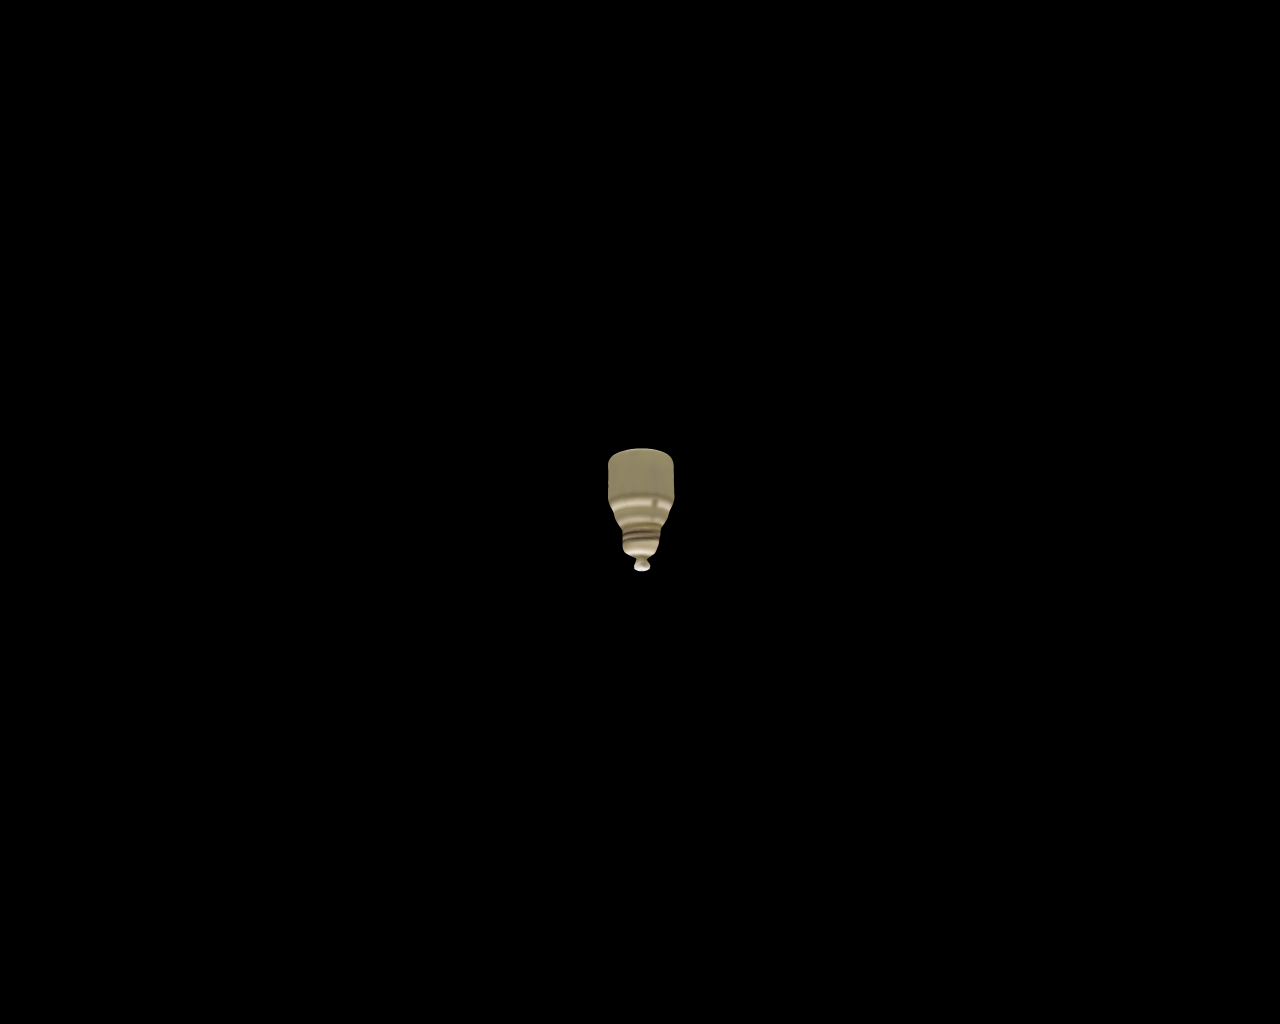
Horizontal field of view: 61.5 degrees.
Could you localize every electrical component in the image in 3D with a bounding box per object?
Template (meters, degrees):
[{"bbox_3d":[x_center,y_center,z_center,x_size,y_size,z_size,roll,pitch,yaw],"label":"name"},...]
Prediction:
[{"bbox_3d":[0.001,-0.003,0.650,0.040,0.078,0.040,0,-15,0],"label":"electrical component"}]
